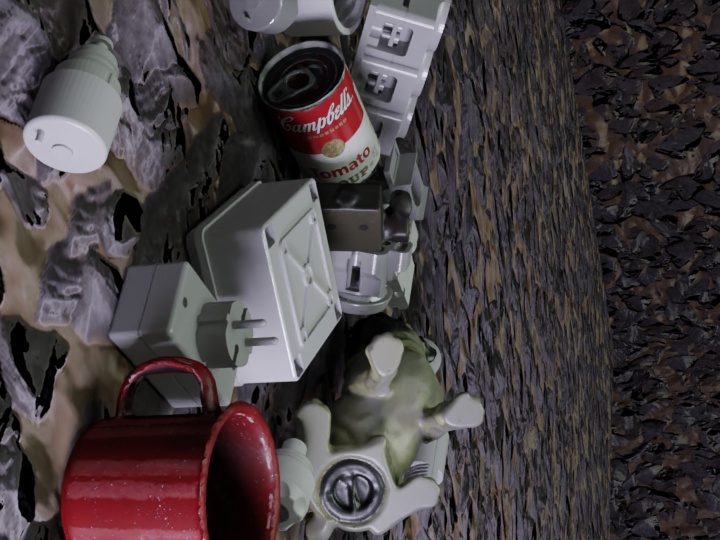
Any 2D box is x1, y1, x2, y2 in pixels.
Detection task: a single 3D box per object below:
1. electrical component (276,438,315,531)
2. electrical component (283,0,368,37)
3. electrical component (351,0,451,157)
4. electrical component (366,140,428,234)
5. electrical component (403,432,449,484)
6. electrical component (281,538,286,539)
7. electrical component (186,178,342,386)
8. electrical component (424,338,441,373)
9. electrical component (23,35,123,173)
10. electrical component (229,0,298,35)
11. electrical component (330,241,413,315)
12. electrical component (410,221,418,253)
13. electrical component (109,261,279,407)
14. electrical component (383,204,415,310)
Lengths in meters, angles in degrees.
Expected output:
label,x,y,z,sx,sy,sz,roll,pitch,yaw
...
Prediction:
label,x,y,z,sx,sy,sz,roll,pitch,yaw
electrical component,-0.052,0.142,0.731,0.062,0.043,0.043,-72,152,-53
electrical component,-0.023,-0.235,0.843,0.108,0.060,0.108,9,90,-72
electrical component,0.028,-0.182,0.916,0.150,0.062,0.089,110,-6,-49
electrical component,0.025,-0.074,0.983,0.081,0.064,0.042,68,24,-44
electrical component,0.063,0.196,1.072,0.081,0.043,0.043,-75,154,-45
electrical component,-0.065,0.198,0.655,0.078,0.057,0.058,-61,143,-59
electrical component,-0.060,0.006,0.715,0.108,0.056,0.108,-55,137,-63
electrical component,0.050,0.099,1.055,0.081,0.043,0.043,-41,125,-68
electrical component,-0.136,-0.083,0.525,0.040,0.040,0.078,63,28,-50
electrical component,-0.064,-0.190,0.774,0.078,0.040,0.040,-25,110,-71
electrical component,0.000,0.000,0.879,0.058,0.078,0.057,-57,156,-62
electrical component,0.036,-0.030,1.041,0.062,0.043,0.043,69,24,-46
electrical component,-0.084,0.037,0.602,0.083,0.076,0.047,63,29,-51
electrical component,0.013,-0.013,0.954,0.089,0.050,0.055,66,27,-47
